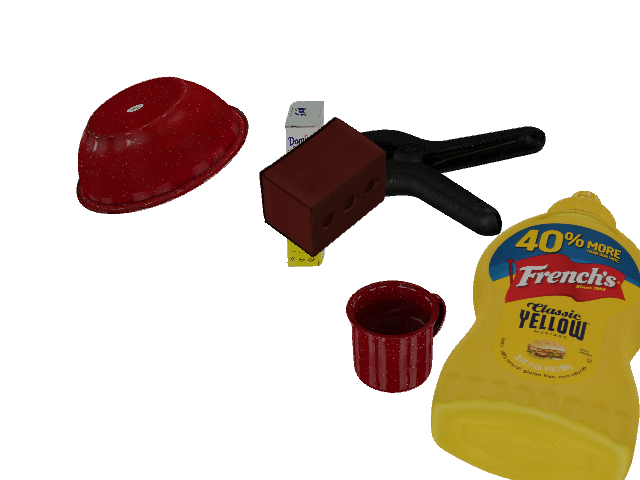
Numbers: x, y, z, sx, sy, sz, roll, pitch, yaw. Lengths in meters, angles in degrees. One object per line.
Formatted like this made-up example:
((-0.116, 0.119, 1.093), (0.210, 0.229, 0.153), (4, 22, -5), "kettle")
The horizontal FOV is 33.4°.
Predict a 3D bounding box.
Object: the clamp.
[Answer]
((0.089, -0.069, 0.943), (0.210, 0.036, 0.164), (13, 36, 28), "clamp")

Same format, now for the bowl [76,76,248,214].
((-0.146, -0.092, 0.908), (0.162, 0.055, 0.162), (-16, 34, 11), "bowl")

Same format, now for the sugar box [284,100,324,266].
((-0.018, -0.066, 1.249), (0.048, 0.176, 0.093), (-1, 25, 4), "sugar box")

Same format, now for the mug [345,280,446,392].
((0.083, 0.096, 1.096), (0.117, 0.081, 0.093), (-28, 42, -31), "mug")

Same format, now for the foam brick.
((0.003, -0.038, 0.748), (0.051, 0.053, 0.078), (35, 59, 28), "foam brick")

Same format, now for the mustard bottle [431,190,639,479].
((0.127, 0.038, 0.566), (0.096, 0.058, 0.191), (10, 43, 17), "mustard bottle")
